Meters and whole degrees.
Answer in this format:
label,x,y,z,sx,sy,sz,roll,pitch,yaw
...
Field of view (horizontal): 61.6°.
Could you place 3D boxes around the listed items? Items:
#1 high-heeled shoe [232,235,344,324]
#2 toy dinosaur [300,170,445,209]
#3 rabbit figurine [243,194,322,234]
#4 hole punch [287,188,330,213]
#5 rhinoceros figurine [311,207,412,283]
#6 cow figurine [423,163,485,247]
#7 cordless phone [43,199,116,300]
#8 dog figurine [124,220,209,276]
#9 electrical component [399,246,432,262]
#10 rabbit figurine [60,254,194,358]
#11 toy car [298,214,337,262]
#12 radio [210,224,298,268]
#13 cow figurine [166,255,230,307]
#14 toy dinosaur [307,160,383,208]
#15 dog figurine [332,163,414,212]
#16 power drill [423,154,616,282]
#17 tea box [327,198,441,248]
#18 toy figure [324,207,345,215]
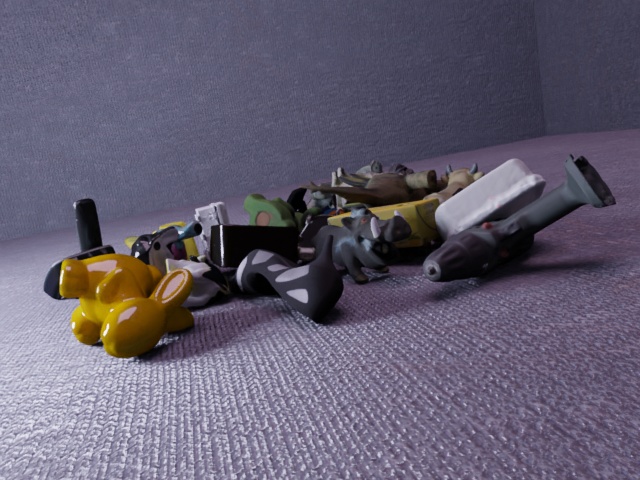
label,x,y,z,sx,sy,sz,roll,pitch,yaw
high-heeled shoe,-0.059,0.078,0.744,0.249,0.086,0.145,-29,34,41
toy dinosaur,0.143,-0.089,1.089,0.199,0.105,0.471,6,2,31
rabbit figurine,-0.069,-0.039,1.182,0.159,0.121,0.170,0,-1,29
hole punch,-0.045,-0.059,1.335,0.092,0.115,0.142,34,20,4
rhinoceros figurine,0.063,0.004,0.820,0.073,0.112,0.190,-15,3,-36
cow figurine,0.243,-0.067,0.984,0.086,0.127,0.195,3,19,40
cordless phone,-0.484,0.016,1.073,0.089,0.184,0.146,1,14,31
dog figurine,-0.332,0.035,1.056,0.219,0.108,0.191,-8,12,38
electrical component,0.140,0.019,0.902,0.063,0.021,0.094,-14,10,-25
rabbit figurine,-0.244,0.095,0.696,0.162,0.121,0.173,-5,21,-27
toy car,-0.002,-0.003,1.027,0.074,0.056,0.202,2,22,12
radio,-0.122,0.009,0.948,0.131,0.073,0.230,1,2,-15
cow figurine,-0.202,0.061,0.877,0.098,0.068,0.167,-7,13,-17
toy dinosaur,0.061,-0.130,1.558,0.405,0.131,0.192,-18,0,-17
dog figurine,0.132,-0.122,1.339,0.191,0.121,0.172,-6,0,-12
power drill,0.258,-0.018,0.688,0.232,0.086,0.207,-10,-29,-51
tea box,0.110,-0.023,0.906,0.170,0.068,0.098,-8,6,34
toy figure,0.036,-0.043,1.229,0.058,0.064,0.154,3,8,-6
